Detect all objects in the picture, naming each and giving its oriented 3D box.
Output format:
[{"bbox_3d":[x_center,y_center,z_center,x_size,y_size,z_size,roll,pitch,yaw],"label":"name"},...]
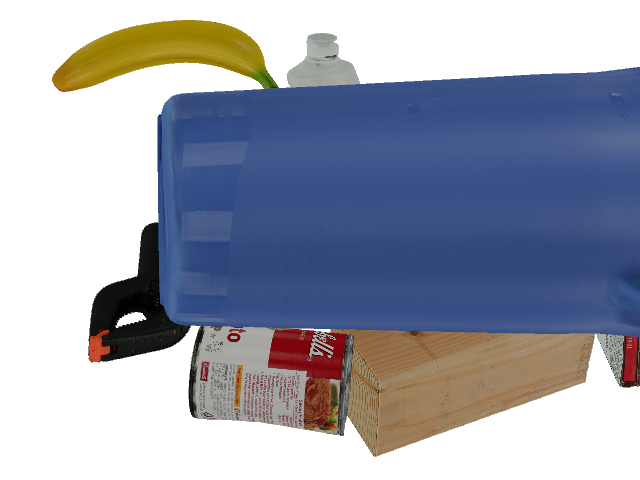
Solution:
[{"bbox_3d":[0.198,0.027,0.686,0.039,0.090,0.113,-4,27,0],"label":"pudding box"},{"bbox_3d":[-0.032,0.092,0.715,0.102,0.068,0.068,5,0,5],"label":"soup can"},{"bbox_3d":[-0.136,-0.164,0.944,0.197,0.069,0.037,-1,-33,-4],"label":"banana"},{"bbox_3d":[-0.159,0.051,1.025,0.165,0.036,0.209,26,35,25],"label":"clamp"},{"bbox_3d":[0.044,-0.023,0.519,0.242,0.145,0.149,-1,-6,-8],"label":"pitcher"},{"bbox_3d":[-0.008,-0.084,1.086,0.102,0.251,0.068,-5,27,-12],"label":"bleach bottle"},{"bbox_3d":[0.119,0.092,0.903,0.205,0.090,0.091,-15,40,-19],"label":"wood block"}]
